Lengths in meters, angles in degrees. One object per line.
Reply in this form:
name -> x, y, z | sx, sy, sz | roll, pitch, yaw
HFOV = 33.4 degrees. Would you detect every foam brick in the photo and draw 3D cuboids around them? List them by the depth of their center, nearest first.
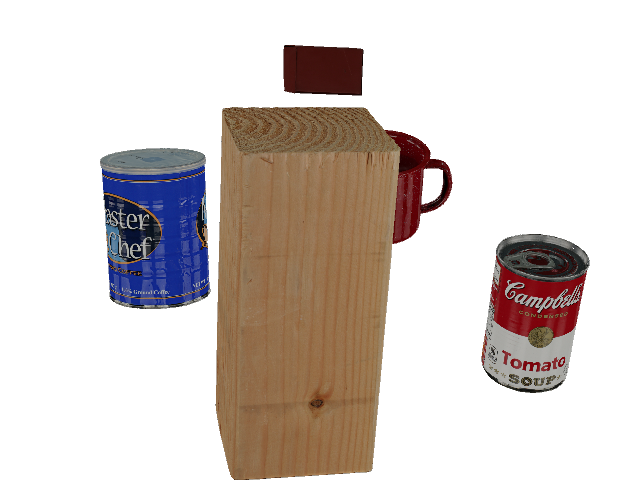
foam brick -> 0.003, -0.186, 1.164 | 0.078, 0.051, 0.053 | 0, 11, -16

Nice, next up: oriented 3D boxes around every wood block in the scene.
wood block -> -0.013, 0.031, 0.642 | 0.090, 0.206, 0.090 | -1, 23, -12

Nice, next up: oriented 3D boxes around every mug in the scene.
mug -> 0.068, -0.050, 1.018 | 0.117, 0.081, 0.093 | -5, 33, -8

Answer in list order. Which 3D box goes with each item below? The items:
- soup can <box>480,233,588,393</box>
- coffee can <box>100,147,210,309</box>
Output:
soup can -> 0.160, 0.055, 0.808 | 0.068, 0.102, 0.068 | 2, 28, -2
coffee can -> -0.163, -0.014, 1.062 | 0.103, 0.140, 0.103 | -1, 15, 0
